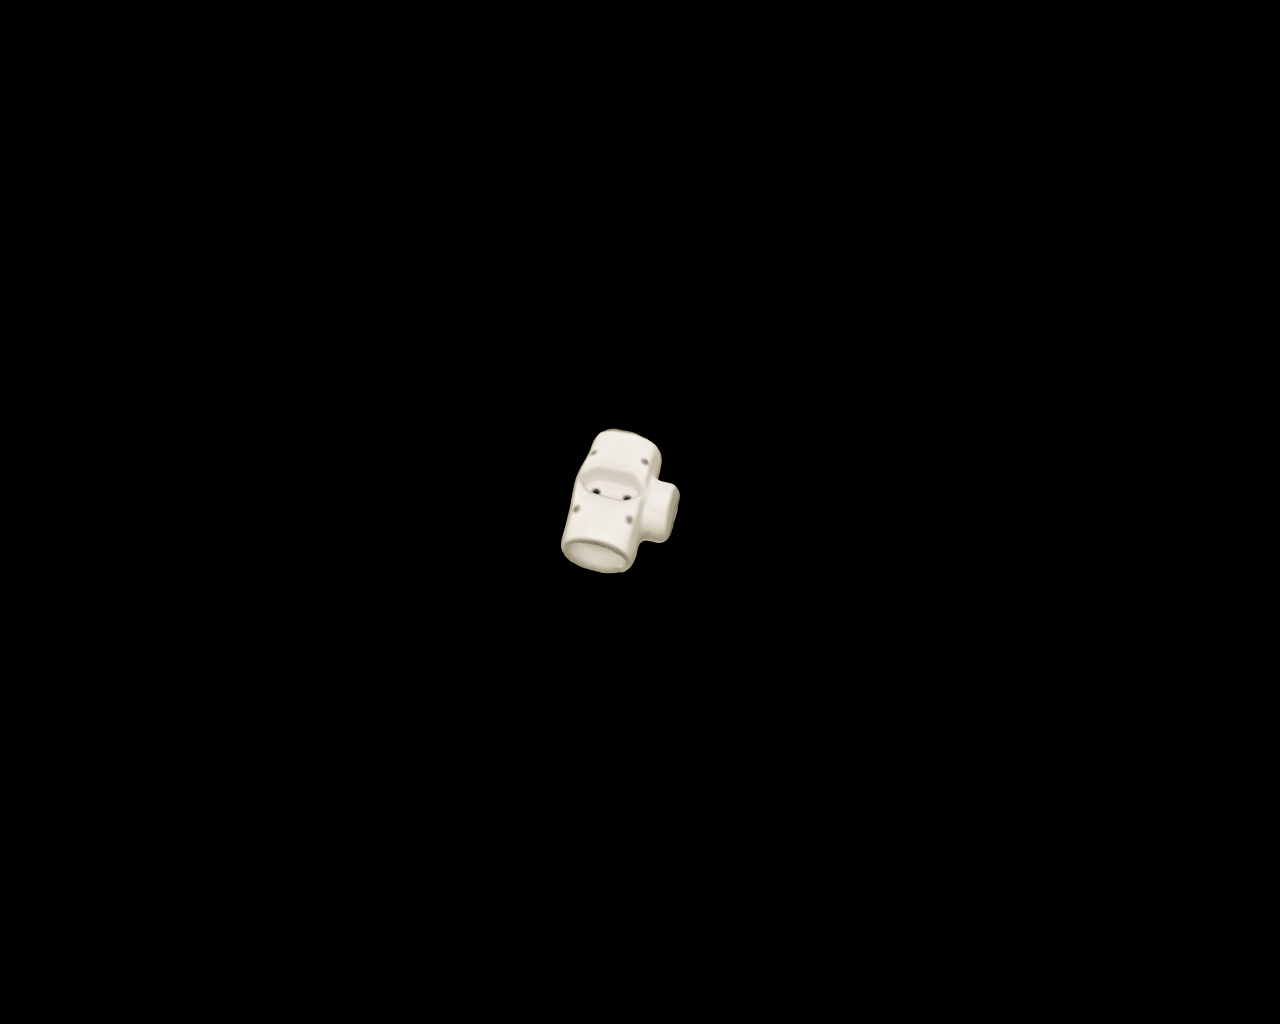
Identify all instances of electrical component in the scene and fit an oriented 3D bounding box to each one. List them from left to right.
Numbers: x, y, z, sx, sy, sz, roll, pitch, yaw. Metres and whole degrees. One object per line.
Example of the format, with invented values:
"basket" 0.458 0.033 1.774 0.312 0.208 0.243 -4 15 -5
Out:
"electrical component" 0.001 -0.003 0.650 0.079 0.077 0.043 13 -28 7
